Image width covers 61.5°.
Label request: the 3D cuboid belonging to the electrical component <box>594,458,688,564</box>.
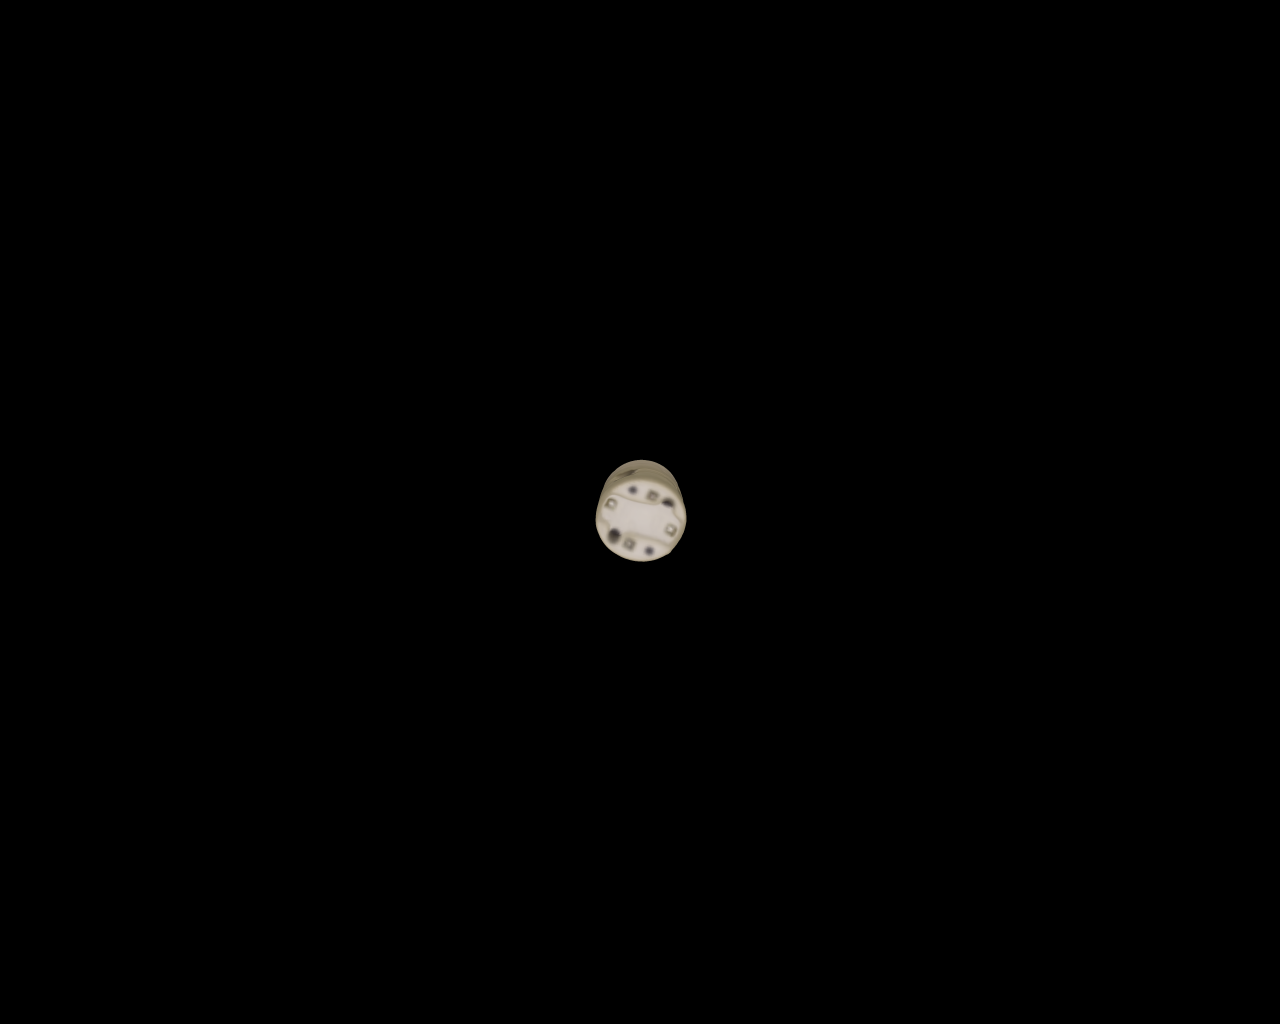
[{"bbox_3d":[0.001,-0.003,0.650,0.055,0.055,0.047,0,20,0],"label":"electrical component"}]
